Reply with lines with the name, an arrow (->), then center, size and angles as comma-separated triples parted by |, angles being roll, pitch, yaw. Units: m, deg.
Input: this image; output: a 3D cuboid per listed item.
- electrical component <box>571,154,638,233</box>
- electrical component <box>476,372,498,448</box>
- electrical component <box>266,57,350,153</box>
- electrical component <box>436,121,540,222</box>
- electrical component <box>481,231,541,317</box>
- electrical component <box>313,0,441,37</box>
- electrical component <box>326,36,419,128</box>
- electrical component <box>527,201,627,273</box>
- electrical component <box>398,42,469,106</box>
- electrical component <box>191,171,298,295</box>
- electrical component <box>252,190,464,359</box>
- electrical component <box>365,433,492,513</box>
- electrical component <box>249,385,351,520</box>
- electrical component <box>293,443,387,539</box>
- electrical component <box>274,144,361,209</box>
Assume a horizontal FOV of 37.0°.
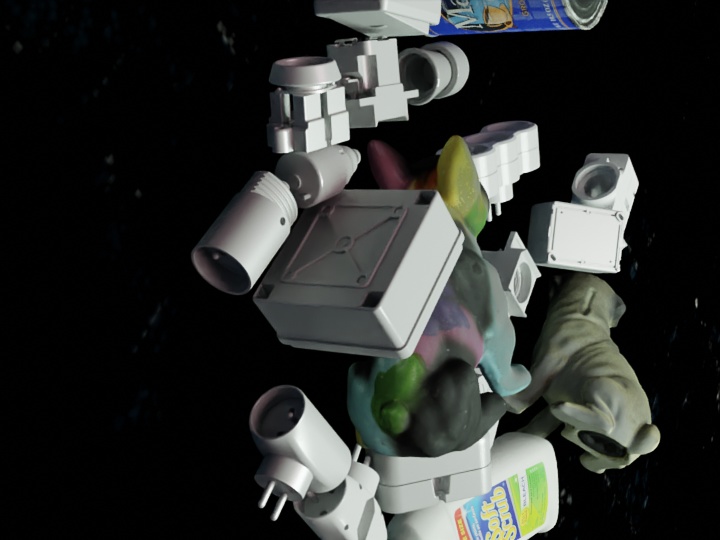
electrical component -> 0.267, -0.081, 1.185 | 0.055, 0.050, 0.089 | 53, 51, -46
electrical component -> 0.084, 0.124, 0.935 | 0.080, 0.051, 0.080 | -12, 104, -56
electrical component -> -0.036, -0.113, 0.724 | 0.066, 0.048, 0.055 | -24, 119, -46
electrical component -> 0.116, -0.081, 0.953 | 0.138, 0.052, 0.073 | -32, 121, -51
electrical component -> 0.121, 0.009, 0.963 | 0.042, 0.064, 0.081 | 54, 51, -45
electrical component -> 0.010, -0.202, 0.766 | 0.096, 0.062, 0.061 | -7, 100, -56
electrical component -> 0.003, -0.137, 0.785 | 0.081, 0.042, 0.063 | -23, 110, -54
electrical component -> 0.220, -0.031, 1.081 | 0.096, 0.061, 0.061 | 7, 88, -16
electrical component -> 0.057, -0.158, 0.859 | 0.055, 0.045, 0.045 | -28, 117, -53
electrical component -> -0.068, -0.028, 0.689 | 0.081, 0.043, 0.043 | -58, 138, -35
electrical component -> 0.000, 0.000, 0.738 | 0.056, 0.109, 0.108 | 58, 48, -39
electrical component -> 0.054, 0.149, 0.858 | 0.095, 0.054, 0.059 | -9, 105, -16
electrical component -> -0.048, 0.133, 0.742 | 0.077, 0.043, 0.079 | 57, 49, -44
electrical component -> -0.009, 0.169, 0.808 | 0.077, 0.043, 0.079 | 58, 42, -42
electrical component -> -0.026, -0.070, 0.751 | 0.078, 0.040, 0.040 | -30, 119, -52
